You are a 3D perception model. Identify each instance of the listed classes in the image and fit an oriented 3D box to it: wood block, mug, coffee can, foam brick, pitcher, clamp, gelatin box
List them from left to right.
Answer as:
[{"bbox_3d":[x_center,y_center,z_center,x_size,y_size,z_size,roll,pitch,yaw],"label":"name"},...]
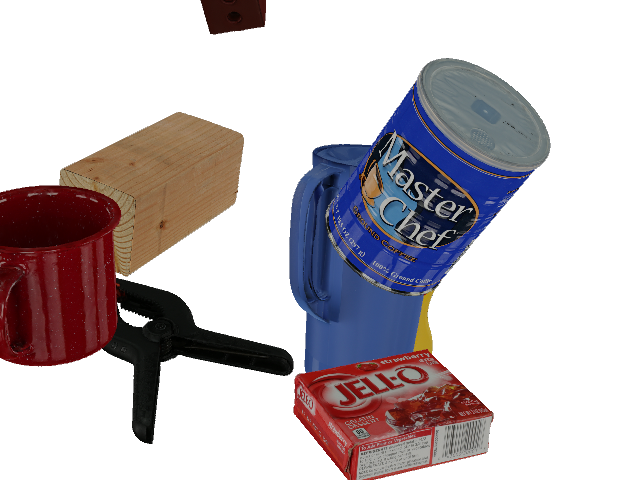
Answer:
[{"bbox_3d":[-0.166,0.027,0.629,0.093,0.081,0.117,5,26,6],"label":"mug"},{"bbox_3d":[-0.172,-0.054,1.114,0.090,0.091,0.205,21,30,19],"label":"wood block"},{"bbox_3d":[-0.137,0.093,0.993,0.164,0.036,0.210,-17,40,-30],"label":"clamp"},{"bbox_3d":[-0.082,-0.232,0.957,0.053,0.051,0.078,-8,-41,6],"label":"foam brick"},{"bbox_3d":[0.040,0.029,1.063,0.149,0.243,0.145,5,14,-2],"label":"pitcher"},{"bbox_3d":[0.039,0.095,0.594,0.089,0.030,0.073,-7,27,-24],"label":"gelatin box"},{"bbox_3d":[0.080,-0.043,0.757,0.102,0.103,0.140,0,-40,-36],"label":"coffee can"}]

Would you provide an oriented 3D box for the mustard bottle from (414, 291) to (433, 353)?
[{"bbox_3d":[0.087,0.055,1.240,0.096,0.192,0.058,0,14,-11],"label":"mustard bottle"}]
